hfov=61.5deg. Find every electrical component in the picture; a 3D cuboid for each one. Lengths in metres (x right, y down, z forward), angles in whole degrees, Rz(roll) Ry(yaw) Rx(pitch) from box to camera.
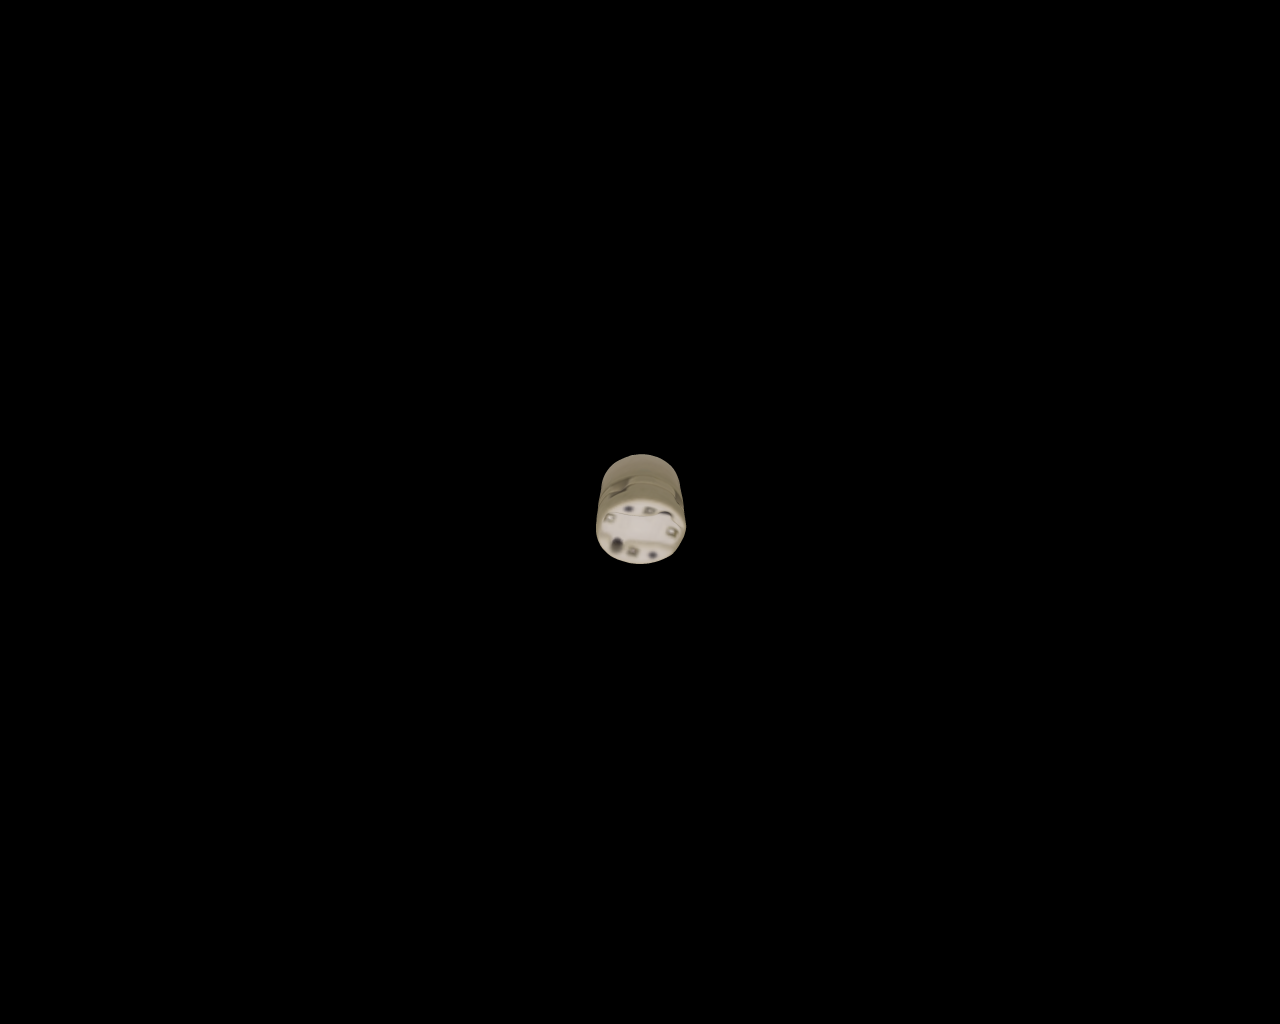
[{"bbox_3d":[0.001,-0.003,0.650,0.055,0.055,0.047,0,40,0],"label":"electrical component"}]
